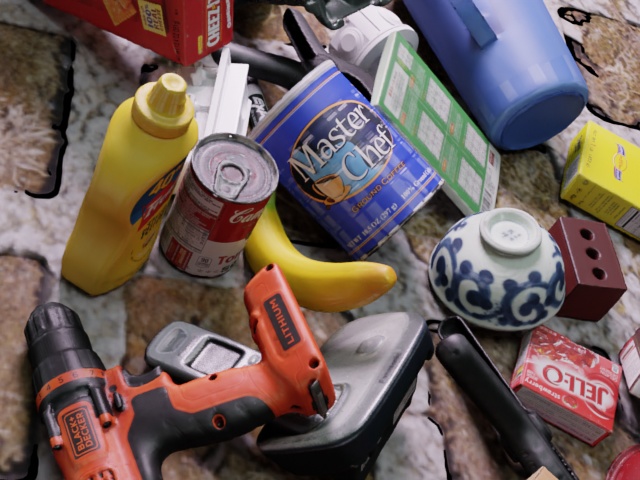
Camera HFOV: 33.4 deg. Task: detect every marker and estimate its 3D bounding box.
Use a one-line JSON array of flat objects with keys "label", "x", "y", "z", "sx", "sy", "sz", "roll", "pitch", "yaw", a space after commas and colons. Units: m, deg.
[{"label": "marker", "x": -0.055, "y": -0.113, "z": 0.968, "sx": 0.020, "sy": 0.020, "sz": 0.121, "roll": -1, "pitch": 54, "yaw": -27}]

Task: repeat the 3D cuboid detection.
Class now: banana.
[{"label": "banana", "x": -0.013, "y": 0.017, "z": 0.823, "sx": 0.037, "sy": 0.070, "sz": 0.198, "roll": 9, "pitch": 17, "yaw": -36}]

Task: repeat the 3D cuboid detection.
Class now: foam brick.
[{"label": "foam brick", "x": 0.236, "y": 0.027, "z": 0.975, "sx": 0.053, "sy": 0.051, "sz": 0.078, "roll": 8, "pitch": 51, "yaw": -21}]

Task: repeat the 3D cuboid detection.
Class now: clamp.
[{"label": "clamp", "x": -0.002, "y": -0.157, "z": 0.985, "sx": 0.171, "sy": 0.039, "sz": 0.120, "roll": 32, "pitch": 50, "yaw": 10}, {"label": "clamp", "x": 0.153, "y": 0.143, "z": 0.821, "sx": 0.210, "sy": 0.036, "sz": 0.164, "roll": 53, "pitch": 7, "yaw": -3}]

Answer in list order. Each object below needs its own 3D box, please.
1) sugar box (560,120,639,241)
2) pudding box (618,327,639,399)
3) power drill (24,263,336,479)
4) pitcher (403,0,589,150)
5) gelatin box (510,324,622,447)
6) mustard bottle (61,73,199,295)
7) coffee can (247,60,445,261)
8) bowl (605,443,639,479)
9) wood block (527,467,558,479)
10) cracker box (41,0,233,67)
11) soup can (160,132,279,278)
[{"label": "sugar box", "x": 0.333, "y": -0.042, "z": 1.082, "sx": 0.176, "sy": 0.048, "sz": 0.093, "roll": 26, "pitch": 47, "yaw": -3}, {"label": "pudding box", "x": 0.317, "y": 0.130, "z": 0.916, "sx": 0.113, "sy": 0.039, "sz": 0.090, "roll": 34, "pitch": 17, "yaw": 0}, {"label": "power drill", "x": -0.097, "y": 0.088, "z": 0.714, "sx": 0.187, "sy": 0.057, "sz": 0.184, "roll": -25, "pitch": 57, "yaw": -5}, {"label": "pitcher", "x": 0.168, "y": -0.218, "z": 1.085, "sx": 0.149, "sy": 0.145, "sz": 0.243, "roll": -12, "pitch": 63, "yaw": -23}, {"label": "gelatin box", "x": 0.208, "y": 0.121, "z": 0.900, "sx": 0.089, "sy": 0.030, "sz": 0.073, "roll": 28, "pitch": 47, "yaw": -2}, {"label": "mustard bottle", "x": -0.130, "y": -0.047, "z": 0.759, "sx": 0.058, "sy": 0.192, "sz": 0.096, "roll": 34, "pitch": 47, "yaw": 2}, {"label": "coffee can", "x": 0.020, "y": -0.065, "z": 0.892, "sx": 0.140, "sy": 0.103, "sz": 0.102, "roll": 46, "pitch": 47, "yaw": -1}, {"label": "bowl", "x": 0.309, "y": 0.223, "z": 0.850, "sx": 0.162, "sy": 0.055, "sz": 0.162, "roll": 14, "pitch": 49, "yaw": -16}, {"label": "wood block", "x": 0.190, "y": 0.271, "z": 0.729, "sx": 0.206, "sy": 0.091, "sz": 0.090, "roll": 42, "pitch": 48, "yaw": 10}, {"label": "cracker box", "x": -0.172, "y": -0.260, "z": 0.889, "sx": 0.214, "sy": 0.164, "sz": 0.072, "roll": 27, "pitch": 44, "yaw": 25}, {"label": "soup can", "x": -0.081, "y": -0.025, "z": 0.828, "sx": 0.068, "sy": 0.102, "sz": 0.068, "roll": 13, "pitch": 49, "yaw": -16}]
